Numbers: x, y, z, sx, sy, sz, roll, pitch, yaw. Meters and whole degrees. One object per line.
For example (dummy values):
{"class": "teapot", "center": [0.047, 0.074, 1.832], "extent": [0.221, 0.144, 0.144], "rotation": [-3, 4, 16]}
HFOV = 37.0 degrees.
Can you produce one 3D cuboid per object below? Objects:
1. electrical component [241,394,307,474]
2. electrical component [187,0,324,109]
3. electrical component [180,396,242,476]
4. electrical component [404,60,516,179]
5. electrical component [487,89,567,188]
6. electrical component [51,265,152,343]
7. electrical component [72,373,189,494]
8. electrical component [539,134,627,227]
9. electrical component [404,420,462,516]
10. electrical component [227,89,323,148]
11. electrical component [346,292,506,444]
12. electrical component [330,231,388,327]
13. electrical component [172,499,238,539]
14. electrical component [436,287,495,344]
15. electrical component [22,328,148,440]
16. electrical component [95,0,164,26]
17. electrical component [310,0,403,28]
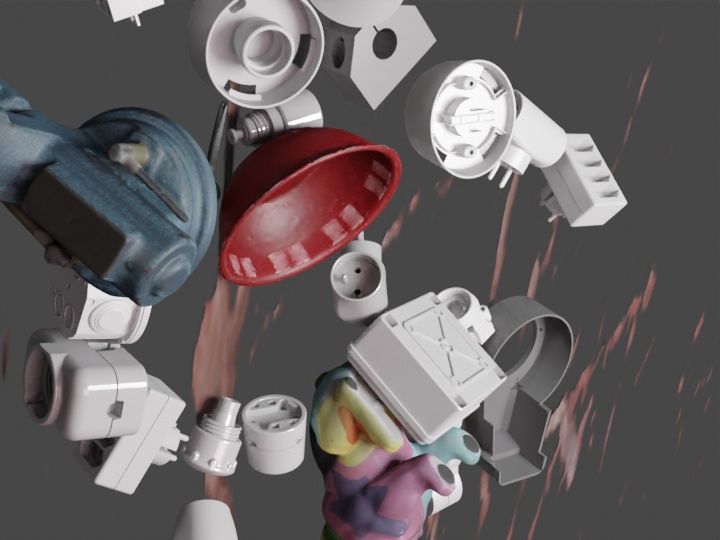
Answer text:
{"class": "electrical component", "center": [-0.073, 0.142, 0.927], "extent": [0.055, 0.055, 0.047], "rotation": [-19, 125, -31]}
{"class": "electrical component", "center": [-0.076, -0.170, 0.786], "extent": [0.099, 0.064, 0.099], "rotation": [-13, 125, -20]}
{"class": "electrical component", "center": [-0.118, 0.137, 0.895], "extent": [0.048, 0.048, 0.062], "rotation": [22, 89, -43]}
{"class": "electrical component", "center": [0.088, -0.130, 0.916], "extent": [0.099, 0.064, 0.099], "rotation": [-8, 108, -25]}
{"class": "electrical component", "center": [0.143, -0.114, 0.987], "extent": [0.077, 0.043, 0.079], "rotation": [29, 91, -43]}
{"class": "electrical component", "center": [-0.182, 0.012, 0.760], "extent": [0.051, 0.080, 0.080], "rotation": [2, 109, -35]}
{"class": "electrical component", "center": [-0.168, 0.131, 0.848], "extent": [0.076, 0.047, 0.083], "rotation": [31, 89, -43]}
{"class": "electrical component", "center": [0.201, -0.076, 1.037], "extent": [0.047, 0.083, 0.075], "rotation": [-5, 151, -37]}
{"class": "electrical component", "center": [0.056, 0.182, 1.050], "extent": [0.074, 0.052, 0.138], "rotation": [-20, 122, -30]}
{"class": "electrical component", "center": [-0.065, -0.112, 0.822], "extent": [0.078, 0.040, 0.040], "rotation": [-22, 123, -30]}
{"class": "electrical component", "center": [0.059, 0.084, 0.944], "extent": [0.056, 0.108, 0.109], "rotation": [-47, 167, 28]}
{"class": "electrical component", "center": [0.000, 0.000, 0.916], "extent": [0.077, 0.043, 0.079], "rotation": [76, 13, -70]}
{"class": "electrical component", "center": [-0.145, 0.244, 0.908], "extent": [0.079, 0.077, 0.044], "rotation": [-24, 138, 18]}
{"class": "electrical component", "center": [0.094, 0.049, 1.024], "extent": [0.066, 0.048, 0.055], "rotation": [-44, 139, -14]}
{"class": "electrical component", "center": [-0.200, 0.079, 0.765], "extent": [0.059, 0.095, 0.053], "rotation": [1, 110, -39]}
{"class": "electrical component", "center": [-0.149, -0.197, 0.711], "extent": [0.055, 0.048, 0.066], "rotation": [-25, 124, -19]}
{"class": "electrical component", "center": [0.002, -0.238, 0.792], "extent": [0.099, 0.064, 0.099], "rotation": [9, 68, -23]}
